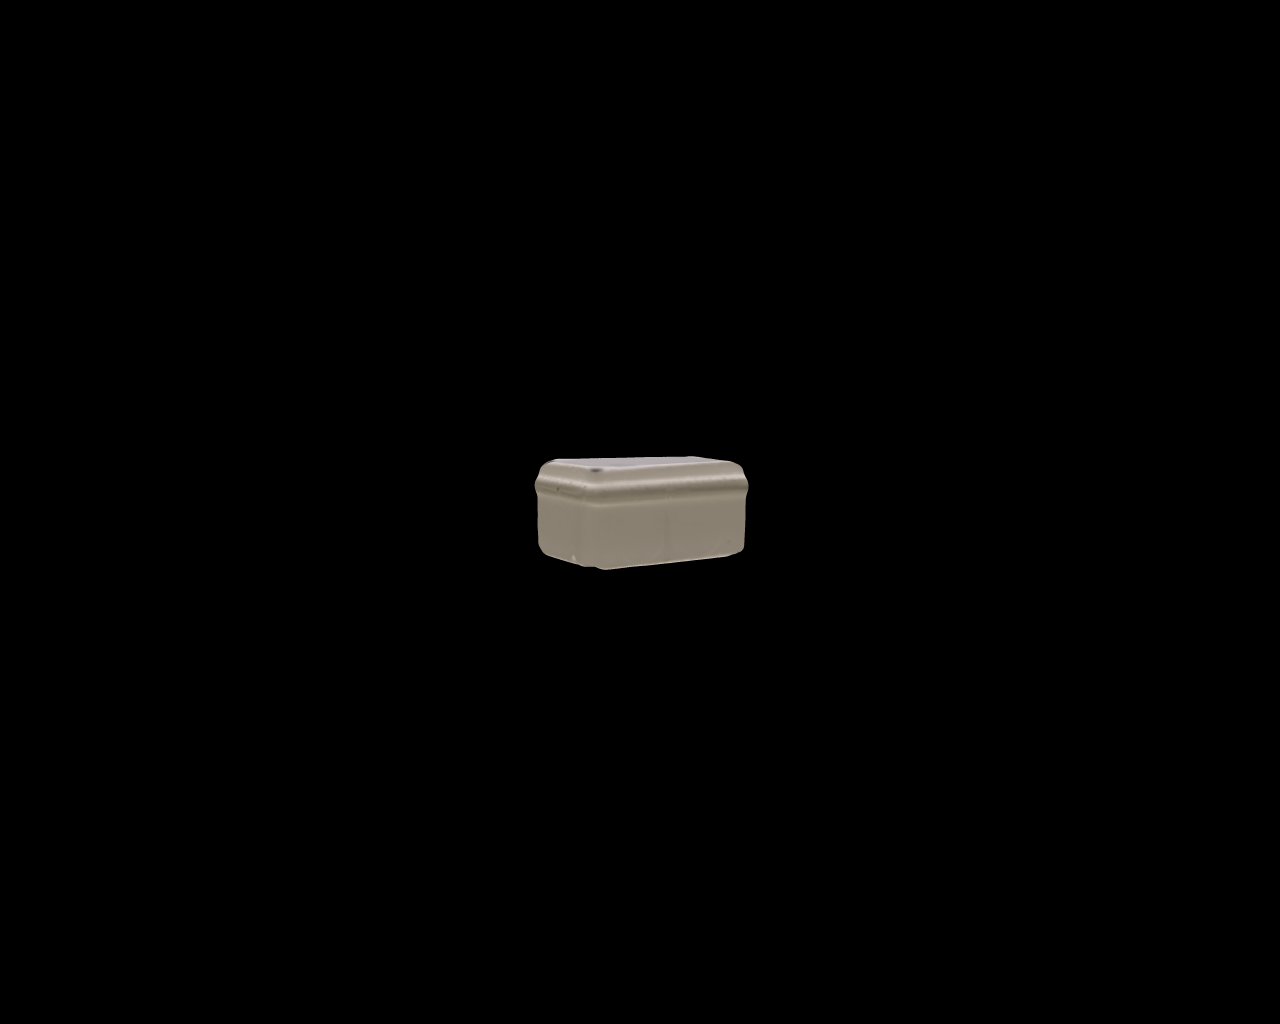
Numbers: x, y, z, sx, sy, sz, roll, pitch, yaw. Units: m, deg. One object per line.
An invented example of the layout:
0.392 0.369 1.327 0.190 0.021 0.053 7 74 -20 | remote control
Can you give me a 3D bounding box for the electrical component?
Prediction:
0.001 -0.003 0.650 0.113 0.057 0.078 -4 8 -29 | electrical component
